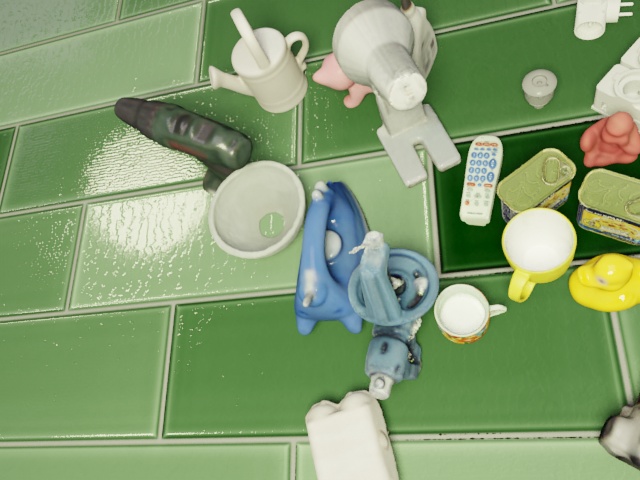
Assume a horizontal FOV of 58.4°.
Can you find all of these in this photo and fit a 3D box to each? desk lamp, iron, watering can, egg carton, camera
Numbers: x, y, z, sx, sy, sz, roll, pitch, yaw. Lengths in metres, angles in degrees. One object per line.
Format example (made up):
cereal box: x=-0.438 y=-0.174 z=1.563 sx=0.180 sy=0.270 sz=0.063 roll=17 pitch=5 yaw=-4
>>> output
desk lamp: x=0.116 y=-0.220 z=0.849 sx=0.118 sy=0.214 sz=0.203 roll=-28 pitch=62 yaw=7
iron: x=0.008 y=0.003 z=0.839 sx=0.118 sy=0.142 sz=0.258 roll=-5 pitch=68 yaw=18
watering can: x=-0.105 y=-0.305 z=0.972 sx=0.173 sy=0.194 sz=0.100 roll=-47 pitch=62 yaw=-3
egg carton: x=0.043 y=0.281 z=0.755 sx=0.107 sy=0.069 sz=0.150 roll=-21 pitch=64 yaw=11
camera: x=0.407 y=0.206 z=0.638 sx=0.142 sy=0.101 sz=0.137 roll=24 pitch=79 yaw=26

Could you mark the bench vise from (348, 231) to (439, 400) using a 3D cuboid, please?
bench vise: x=0.096 y=0.088 z=0.729 sx=0.121 sy=0.220 sz=0.207 roll=-14 pitch=65 yaw=14

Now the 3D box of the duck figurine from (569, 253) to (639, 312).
duck figurine: x=0.372 y=0.045 z=0.724 sx=0.104 sy=0.086 sz=0.077 roll=-9 pitch=67 yaw=16

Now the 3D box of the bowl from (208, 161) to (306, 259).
bowl: x=-0.091 y=-0.039 z=0.929 sx=0.167 sy=0.075 sz=0.167 roll=-7 pitch=67 yaw=17

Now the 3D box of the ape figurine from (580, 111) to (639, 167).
ape figurine: x=0.403 y=-0.143 z=0.785 sx=0.077 sy=0.092 sz=0.076 roll=39 pitch=86 yaw=28

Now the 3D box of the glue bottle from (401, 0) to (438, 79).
glue bottle: x=0.148 y=-0.330 z=0.904 sx=0.037 sy=0.173 sz=0.078 roll=19 pitch=76 yaw=25

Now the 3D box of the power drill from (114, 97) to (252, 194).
power drill: x=-0.195 y=-0.146 z=0.933 sx=0.228 sy=0.209 sz=0.076 roll=18 pitch=76 yaw=25

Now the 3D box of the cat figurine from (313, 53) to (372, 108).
cat figurine: x=0.059 y=-0.275 z=0.946 sx=0.127 sy=0.118 sz=0.067 roll=0 pitch=69 yaw=20
